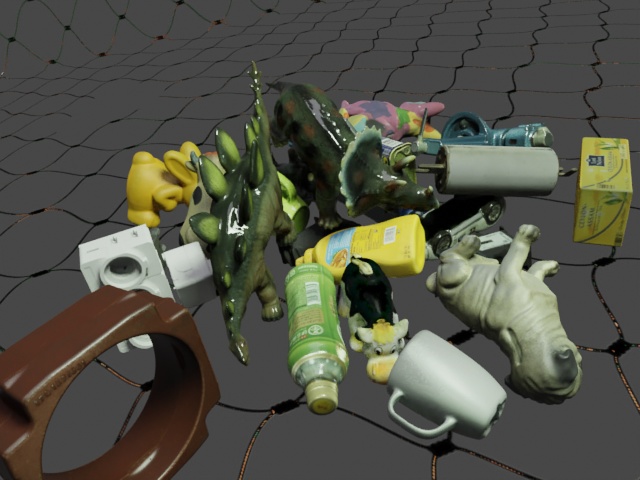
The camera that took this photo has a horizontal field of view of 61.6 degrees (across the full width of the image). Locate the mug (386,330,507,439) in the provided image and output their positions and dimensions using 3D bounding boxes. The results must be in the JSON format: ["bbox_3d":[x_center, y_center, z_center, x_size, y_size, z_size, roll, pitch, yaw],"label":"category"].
[{"bbox_3d":[0.128,0.159,0.552,0.107,0.080,0.109,26,42,30],"label":"mug"}]

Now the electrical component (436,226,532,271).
[{"bbox_3d":[0.224,0.025,0.748,0.119,0.047,0.075,-18,26,-13],"label":"electrical component"}]

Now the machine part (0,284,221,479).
[{"bbox_3d":[-0.206,0.161,0.522,0.087,0.200,0.201,15,41,36],"label":"machine part"}]

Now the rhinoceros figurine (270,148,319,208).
[{"bbox_3d":[-0.047,-0.104,0.977,0.191,0.112,0.073,10,53,47],"label":"rhinoceros figurine"}]

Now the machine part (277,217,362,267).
[{"bbox_3d":[-0.002,-0.003,0.868,0.139,0.039,0.084,-30,43,-30],"label":"machine part"}]

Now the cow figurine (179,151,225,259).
[{"bbox_3d":[-0.177,-0.058,0.863,0.086,0.127,0.195,4,57,4],"label":"cow figurine"}]

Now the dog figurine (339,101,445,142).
[{"bbox_3d":[0.147,-0.230,1.114,0.219,0.108,0.192,-1,33,9],"label":"dog figurine"}]

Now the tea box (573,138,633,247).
[{"bbox_3d":[0.425,-0.077,0.813,0.068,0.098,0.170,7,35,22],"label":"tea box"}]

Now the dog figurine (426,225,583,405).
[{"bbox_3d":[0.202,0.097,0.623,0.172,0.121,0.190,-27,38,40],"label":"dog figurine"}]

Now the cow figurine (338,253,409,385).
[{"bbox_3d":[0.068,0.090,0.654,0.068,0.098,0.167,-8,32,-8],"label":"cow figurine"}]

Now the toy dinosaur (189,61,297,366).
[{"bbox_3d":[-0.100,-0.053,0.761,0.105,0.198,0.471,-6,54,6],"label":"toy dinosaur"}]

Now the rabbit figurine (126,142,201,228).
[{"bbox_3d":[-0.261,-0.100,1.006,0.173,0.162,0.122,17,26,8],"label":"rabbit figurine"}]

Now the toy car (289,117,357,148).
[{"bbox_3d":[0.004,-0.163,1.020,0.162,0.109,0.103,-17,28,52],"label":"toy car"}]

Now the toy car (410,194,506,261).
[{"bbox_3d":[0.206,-0.027,0.835,0.202,0.056,0.074,-29,44,-25],"label":"toy car"}]

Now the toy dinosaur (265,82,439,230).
[{"bbox_3d":[0.001,-0.162,0.826,0.131,0.192,0.405,-31,68,-20],"label":"toy dinosaur"}]

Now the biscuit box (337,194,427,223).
[{"bbox_3d":[0.097,-0.076,0.930,0.059,0.062,0.203,-25,36,-23],"label":"biscuit box"}]

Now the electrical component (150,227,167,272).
[{"bbox_3d":[-0.271,0.024,0.873,0.021,0.063,0.094,-7,34,4],"label":"electrical component"}]

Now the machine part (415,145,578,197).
[{"bbox_3d":[0.267,-0.105,0.822,0.243,0.079,0.079,0,33,-4],"label":"machine part"}]

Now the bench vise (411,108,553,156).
[{"bbox_3d":[0.275,-0.165,0.947,0.240,0.128,0.224,-7,21,-29],"label":"bench vise"}]
